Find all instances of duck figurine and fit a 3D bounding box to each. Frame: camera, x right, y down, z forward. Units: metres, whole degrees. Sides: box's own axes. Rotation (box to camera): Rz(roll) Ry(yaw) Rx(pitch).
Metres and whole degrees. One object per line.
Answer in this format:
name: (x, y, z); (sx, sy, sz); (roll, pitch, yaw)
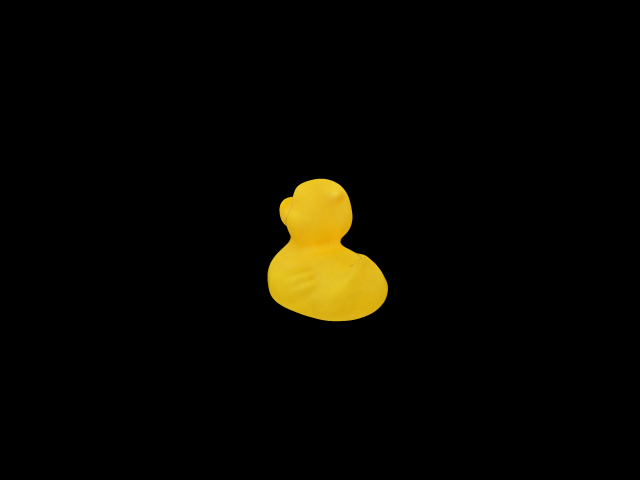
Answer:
duck figurine: (0.004, 0.001, 0.400); (0.078, 0.086, 0.104); (-14, 24, -33)
